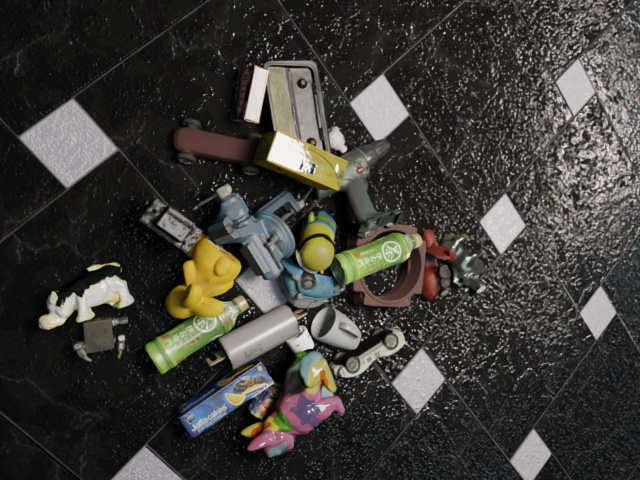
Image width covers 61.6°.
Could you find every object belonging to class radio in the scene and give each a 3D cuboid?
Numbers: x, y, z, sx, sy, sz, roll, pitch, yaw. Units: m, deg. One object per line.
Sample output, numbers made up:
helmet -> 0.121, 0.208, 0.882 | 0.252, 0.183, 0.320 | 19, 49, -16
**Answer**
radio -> -0.057, -0.273, 1.183 | 0.131, 0.073, 0.229 | -12, 98, -22

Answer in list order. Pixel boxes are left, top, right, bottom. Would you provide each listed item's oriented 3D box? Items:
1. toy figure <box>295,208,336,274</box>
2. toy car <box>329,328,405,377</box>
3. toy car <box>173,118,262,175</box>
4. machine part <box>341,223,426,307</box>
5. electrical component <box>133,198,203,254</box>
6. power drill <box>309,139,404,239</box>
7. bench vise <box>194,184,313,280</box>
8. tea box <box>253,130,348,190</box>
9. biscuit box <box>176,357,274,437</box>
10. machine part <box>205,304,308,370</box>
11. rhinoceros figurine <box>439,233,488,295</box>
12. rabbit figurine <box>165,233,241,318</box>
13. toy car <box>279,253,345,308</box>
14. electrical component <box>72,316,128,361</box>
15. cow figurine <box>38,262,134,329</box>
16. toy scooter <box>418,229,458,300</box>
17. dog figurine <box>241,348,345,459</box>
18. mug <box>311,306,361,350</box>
toy figure -> -0.005, -0.006, 1.173 | 0.082, 0.089, 0.180 | 22, 41, -7
toy car -> 0.112, 0.271, 1.290 | 0.202, 0.074, 0.056 | -26, 103, -23
toy car -> -0.206, -0.191, 1.127 | 0.202, 0.053, 0.089 | 8, 78, -22
machine part -> 0.153, 0.058, 1.296 | 0.201, 0.087, 0.201 | 6, 89, -27
electrical component -> -0.296, -0.028, 1.046 | 0.115, 0.134, 0.058 | 36, 76, -21
power drill -> 0.107, -0.120, 1.230 | 0.232, 0.086, 0.207 | -24, 75, -17
bench vise -> -0.121, -0.043, 1.143 | 0.223, 0.129, 0.240 | 52, 48, -5
tea box -> -0.041, -0.160, 1.105 | 0.169, 0.098, 0.068 | 19, 87, -23
biscuit box -> -0.201, 0.329, 1.138 | 0.203, 0.063, 0.059 | -33, 104, -16
machine part -> -0.133, 0.209, 1.166 | 0.243, 0.079, 0.079 | -25, 103, -24
rhinoceros figurine -> 0.382, 0.066, 1.414 | 0.190, 0.073, 0.112 | 46, 72, -20
rabbit figurine -> -0.239, 0.096, 1.085 | 0.173, 0.163, 0.121 | -45, 123, 1
toy car -> -0.030, 0.101, 1.208 | 0.161, 0.109, 0.103 | 16, 111, -37
electrical component -> -0.425, 0.191, 1.041 | 0.102, 0.045, 0.078 | 0, 94, -26
cow figurine -> -0.450, 0.105, 1.013 | 0.167, 0.068, 0.098 | -19, 95, -27
toy scooter -> 0.292, 0.066, 1.336 | 0.075, 0.135, 0.183 | -9, 98, -27
dog figurine -> -0.068, 0.350, 1.127 | 0.219, 0.109, 0.191 | -24, 105, -17
mug -> 0.052, 0.211, 1.246 | 0.107, 0.110, 0.081 | 36, 57, -33
